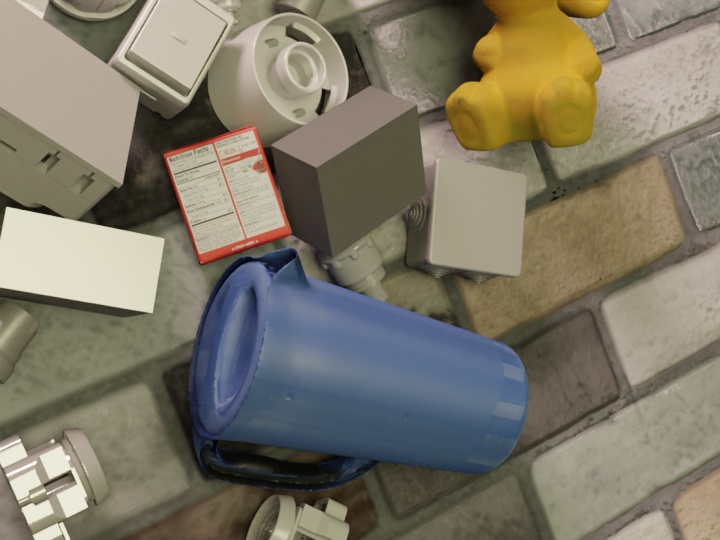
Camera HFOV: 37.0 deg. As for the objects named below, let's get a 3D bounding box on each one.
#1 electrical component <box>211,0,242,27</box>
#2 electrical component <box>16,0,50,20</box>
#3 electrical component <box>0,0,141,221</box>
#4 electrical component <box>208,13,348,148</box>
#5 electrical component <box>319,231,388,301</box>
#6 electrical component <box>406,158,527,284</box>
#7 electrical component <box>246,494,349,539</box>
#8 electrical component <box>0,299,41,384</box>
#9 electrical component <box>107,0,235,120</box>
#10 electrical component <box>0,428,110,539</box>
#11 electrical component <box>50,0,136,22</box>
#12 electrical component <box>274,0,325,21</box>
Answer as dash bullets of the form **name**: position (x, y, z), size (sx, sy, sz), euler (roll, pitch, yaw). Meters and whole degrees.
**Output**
- **electrical component**: position (-0.108, -0.227, 0.827), size (0.040, 0.040, 0.078), euler (-13, 92, -26)
- **electrical component**: position (-0.255, -0.202, 0.750), size (0.077, 0.044, 0.079), euler (17, 82, -19)
- **electrical component**: position (-0.243, -0.123, 0.703), size (0.186, 0.060, 0.105), euler (34, 35, -31)
- **electrical component**: position (-0.061, -0.149, 0.843), size (0.099, 0.064, 0.099), euler (9, 75, -37)
- **electrical component**: position (0.000, 0.000, 0.857), size (0.048, 0.048, 0.062), euler (-39, 109, -23)
- **electrical component**: position (0.088, -0.041, 0.899), size (0.100, 0.048, 0.099), euler (8, 82, -25)
- **electrical component**: position (-0.049, 0.203, 0.807), size (0.057, 0.058, 0.078), euler (29, 60, -19)
- **electrical component**: position (-0.247, 0.049, 0.738), size (0.040, 0.040, 0.046), euler (41, 65, -17)
- **electrical component**: position (-0.138, -0.171, 0.796), size (0.062, 0.061, 0.096), euler (32, 73, -20)
- **electrical component**: position (-0.209, 0.144, 0.738), size (0.057, 0.058, 0.078), euler (-24, 96, -22)
- **electrical component**: position (-0.192, -0.225, 0.781), size (0.080, 0.051, 0.080), euler (2, 85, -25)
- **electrical component**: position (-0.041, -0.228, 0.859), size (0.044, 0.044, 0.065), euler (27, 79, -21)
